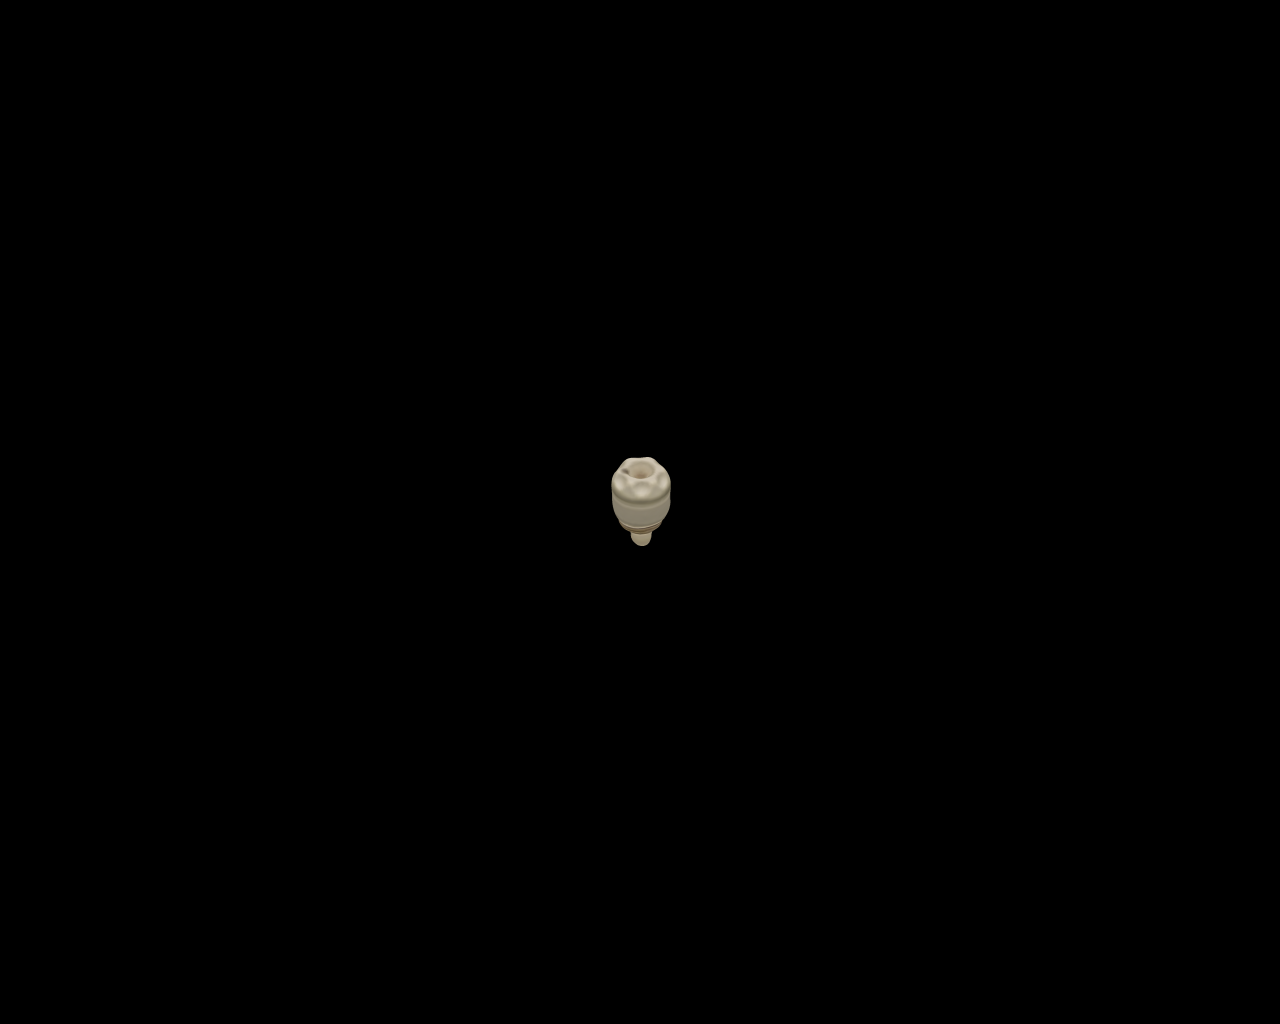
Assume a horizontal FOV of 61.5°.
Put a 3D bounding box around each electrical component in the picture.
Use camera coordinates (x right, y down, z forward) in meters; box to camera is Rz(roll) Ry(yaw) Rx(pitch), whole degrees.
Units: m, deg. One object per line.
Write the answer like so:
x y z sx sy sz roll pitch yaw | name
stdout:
0.001 -0.003 0.650 0.035 0.061 0.035 0 42 0 | electrical component
